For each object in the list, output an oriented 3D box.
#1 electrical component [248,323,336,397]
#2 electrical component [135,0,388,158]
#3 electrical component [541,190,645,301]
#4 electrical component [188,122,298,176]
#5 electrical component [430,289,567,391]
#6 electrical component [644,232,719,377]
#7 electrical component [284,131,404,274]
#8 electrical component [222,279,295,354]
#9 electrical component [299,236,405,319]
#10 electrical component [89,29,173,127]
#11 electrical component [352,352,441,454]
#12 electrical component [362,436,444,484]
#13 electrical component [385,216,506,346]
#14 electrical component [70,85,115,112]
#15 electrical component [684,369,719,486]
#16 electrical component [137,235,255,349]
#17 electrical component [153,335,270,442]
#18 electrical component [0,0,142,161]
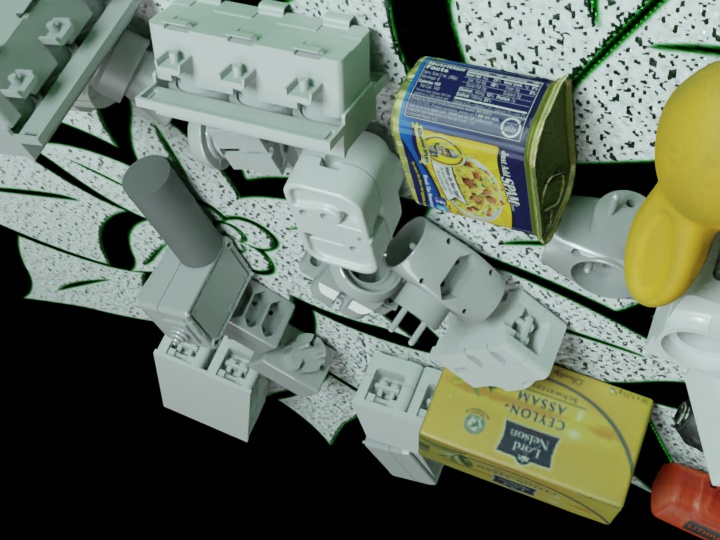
[{"bbox_3d":[-0.057,0.081,1.021,0.066,0.047,0.077,32,154,-17],"label":"electrical component"},{"bbox_3d":[-0.055,-0.113,0.606,0.121,0.078,0.063,15,132,19],"label":"electrical component"},{"bbox_3d":[0.152,-0.020,0.631,0.077,0.044,0.079,19,155,11],"label":"electrical component"},{"bbox_3d":[-0.078,-0.089,0.700,0.055,0.048,0.066,3,149,24],"label":"electrical component"},{"bbox_3d":[0.107,0.056,0.818,0.056,0.050,0.089,36,153,-22],"label":"electrical component"},{"bbox_3d":[0.257,0.040,0.637,0.150,0.061,0.089,21,155,7],"label":"electrical component"},{"bbox_3d":[-0.007,-0.049,0.700,0.054,0.059,0.095,16,154,18],"label":"electrical component"},{"bbox_3d":[-0.110,0.043,0.991,0.066,0.047,0.077,32,154,-19],"label":"electrical component"},{"bbox_3d":[0.000,0.000,0.795,0.078,0.058,0.057,29,158,-9],"label":"electrical component"},{"bbox_3d":[-0.138,-0.123,0.681,0.055,0.045,0.045,26,156,-15],"label":"electrical component"},{"bbox_3d":[0.079,0.132,0.983,0.150,0.061,0.089,15,154,19],"label":"electrical component"},{"bbox_3d":[0.051,0.166,1.077,0.061,0.061,0.096,8,151,32],"label":"electrical component"},{"bbox_3d":[0.050,0.016,0.757,0.077,0.079,0.043,35,179,-22],"label":"electrical component"},{"bbox_3d":[-0.191,-0.128,0.723,0.081,0.043,0.043,9,152,29],"label":"electrical component"},{"bbox_3d":[0.257,0.085,0.699,0.062,0.096,0.061,-5,155,-6],"label":"electrical component"},{"bbox_3d":[-0.145,0.020,0.917,0.061,0.096,0.061,12,153,26],"label":"electrical component"},{"bbox_3d":[-0.156,0.115,1.162,0.105,0.060,0.186,23,156,3],"label":"electrical component"},{"bbox_3d":[-0.189,-0.131,0.622,0.079,0.121,0.063,9,149,29],"label":"electrical component"}]
